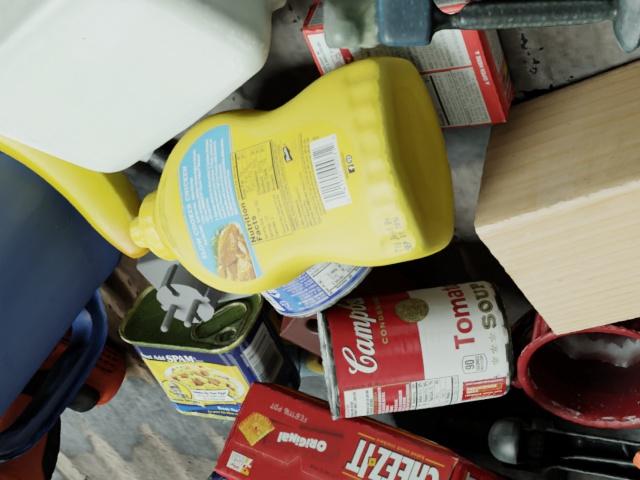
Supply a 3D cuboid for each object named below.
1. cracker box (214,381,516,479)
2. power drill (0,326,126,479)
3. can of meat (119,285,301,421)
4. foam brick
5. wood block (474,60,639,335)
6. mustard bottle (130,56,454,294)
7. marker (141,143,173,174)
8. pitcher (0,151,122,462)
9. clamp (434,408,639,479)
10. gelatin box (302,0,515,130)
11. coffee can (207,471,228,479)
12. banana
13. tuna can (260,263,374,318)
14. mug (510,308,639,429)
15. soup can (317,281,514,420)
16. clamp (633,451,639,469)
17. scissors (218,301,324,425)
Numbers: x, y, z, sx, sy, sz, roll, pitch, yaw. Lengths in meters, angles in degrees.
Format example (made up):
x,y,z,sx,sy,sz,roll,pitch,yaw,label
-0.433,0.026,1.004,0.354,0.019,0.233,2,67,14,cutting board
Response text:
x,y,z,sx,sy,sz,roll,pitch,yaw,label
0.063,0.168,0.703,0.164,0.072,0.213,13,166,39,cracker box
-0.232,0.110,0.740,0.184,0.187,0.057,31,129,-20,power drill
-0.072,0.077,0.726,0.102,0.057,0.084,2,135,31,can of meat
0.022,0.045,0.676,0.078,0.051,0.053,27,139,-11,foam brick
0.187,-0.035,0.495,0.206,0.090,0.090,-18,129,34,wood block
-0.028,-0.023,0.549,0.192,0.058,0.096,-14,90,36,mustard bottle
-0.126,-0.069,0.627,0.121,0.020,0.020,31,138,-15,marker
-0.223,0.065,0.640,0.149,0.242,0.145,28,140,-2,pitcher
0.145,0.132,0.681,0.164,0.036,0.210,13,171,-15,clamp
0.044,-0.090,0.532,0.089,0.030,0.073,-4,136,26,gelatin box
-0.018,0.238,0.870,0.140,0.102,0.102,-4,135,24,coffee can
-0.182,-0.054,0.629,0.197,0.069,0.037,22,172,-4,banana
-0.004,0.001,0.609,0.086,0.086,0.033,-21,125,37,tuna can
0.154,0.051,0.610,0.093,0.081,0.117,40,135,-24,mug
0.053,0.062,0.610,0.102,0.068,0.068,-7,138,-3,soup can
0.242,0.074,0.571,0.039,0.171,0.120,38,144,42,clamp
-0.039,0.086,0.772,0.202,0.016,0.096,-24,123,39,scissors
